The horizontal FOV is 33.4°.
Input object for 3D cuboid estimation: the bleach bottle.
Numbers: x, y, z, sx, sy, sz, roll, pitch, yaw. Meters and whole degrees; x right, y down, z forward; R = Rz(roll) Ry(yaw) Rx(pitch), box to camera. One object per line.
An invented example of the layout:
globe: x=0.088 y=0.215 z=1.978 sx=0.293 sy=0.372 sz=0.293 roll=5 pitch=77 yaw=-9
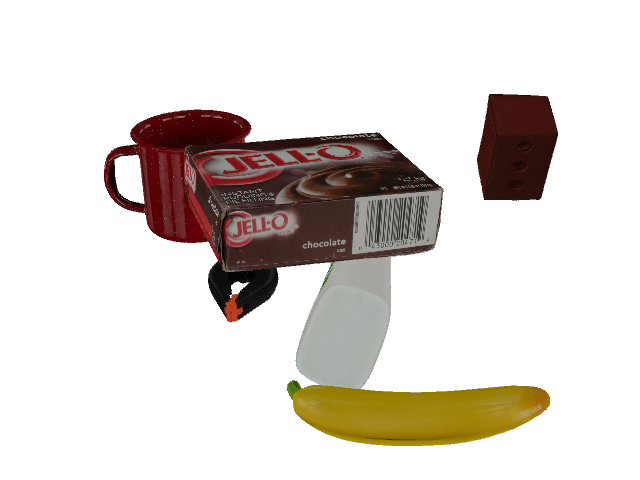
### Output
bleach bottle: x=0.032 y=0.040 z=1.015 sx=0.068 sy=0.103 sz=0.250 roll=20 pitch=21 yaw=-1

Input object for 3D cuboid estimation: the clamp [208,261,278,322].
clamp: x=-0.073 y=0.026 z=1.229 sx=0.120 sy=0.039 sz=0.171 roll=-6 pitch=41 yaw=6

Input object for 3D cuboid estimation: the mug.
mug: x=-0.111 y=-0.049 z=0.840 sx=0.117 sy=0.081 sz=0.093 roll=-4 pitch=26 yaw=-5

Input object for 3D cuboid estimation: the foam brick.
foam brick: x=0.168 y=-0.080 z=0.916 sx=0.053 sy=0.051 sz=0.078 roll=0 pitch=-43 yaw=-2

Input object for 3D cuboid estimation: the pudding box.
pudding box: x=-0.007 y=-0.023 z=0.545 sx=0.113 sy=0.039 sz=0.090 roll=-4 pitch=25 yaw=-18

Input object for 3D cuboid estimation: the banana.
banana: x=0.062 y=0.119 z=0.764 sx=0.198 sy=0.037 sz=0.069 roll=2 pitch=28 yaw=15
